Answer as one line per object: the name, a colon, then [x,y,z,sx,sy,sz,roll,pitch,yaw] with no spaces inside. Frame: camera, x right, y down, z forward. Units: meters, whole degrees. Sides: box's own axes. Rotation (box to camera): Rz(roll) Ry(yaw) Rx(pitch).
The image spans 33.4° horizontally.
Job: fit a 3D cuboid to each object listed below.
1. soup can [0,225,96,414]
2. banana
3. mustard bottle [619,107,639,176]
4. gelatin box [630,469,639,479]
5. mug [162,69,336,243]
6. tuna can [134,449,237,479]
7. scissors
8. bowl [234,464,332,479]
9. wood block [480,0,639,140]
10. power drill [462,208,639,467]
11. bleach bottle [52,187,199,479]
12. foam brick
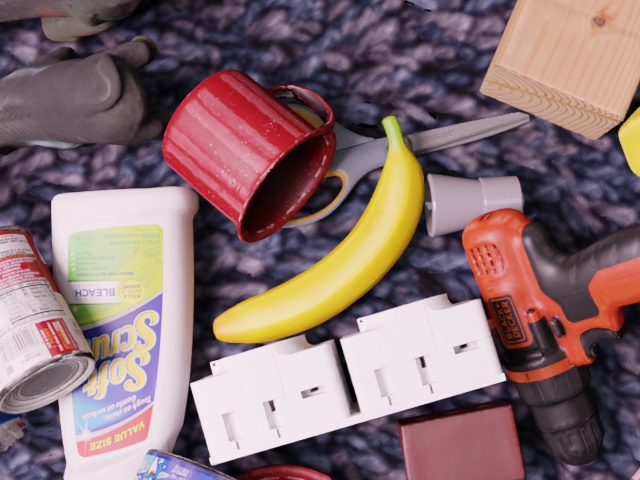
soup can: [-0.195,0.051,0.681,0.068,0.068,0.102,-33,71,0]
banana: [0.011,0.010,0.738,0.069,0.037,0.198,41,94,8]
mustard bottle: [0.277,-0.106,0.690,0.191,0.096,0.058,-41,112,-36]
gelatin box: [0.268,0.166,0.720,0.089,0.030,0.073,41,88,4]
mug: [-0.041,-0.066,0.711,0.081,0.093,0.117,40,63,17]
tuna can: [-0.076,0.163,0.674,0.086,0.086,0.033,21,72,4]
scissors: [0.038,-0.078,0.754,0.202,0.016,0.096,-28,85,1]
bowl: [-0.023,0.233,0.700,0.162,0.055,0.162,-11,62,20]
wood block: [0.192,-0.185,0.716,0.091,0.090,0.206,23,88,3]
power drill: [0.192,0.054,0.665,0.188,0.057,0.184,-16,103,41]
bleach bottle: [-0.128,0.092,0.730,0.102,0.068,0.251,-3,89,3]
foam brick: [0.093,0.141,0.719,0.078,0.053,0.051,-11,86,1]
